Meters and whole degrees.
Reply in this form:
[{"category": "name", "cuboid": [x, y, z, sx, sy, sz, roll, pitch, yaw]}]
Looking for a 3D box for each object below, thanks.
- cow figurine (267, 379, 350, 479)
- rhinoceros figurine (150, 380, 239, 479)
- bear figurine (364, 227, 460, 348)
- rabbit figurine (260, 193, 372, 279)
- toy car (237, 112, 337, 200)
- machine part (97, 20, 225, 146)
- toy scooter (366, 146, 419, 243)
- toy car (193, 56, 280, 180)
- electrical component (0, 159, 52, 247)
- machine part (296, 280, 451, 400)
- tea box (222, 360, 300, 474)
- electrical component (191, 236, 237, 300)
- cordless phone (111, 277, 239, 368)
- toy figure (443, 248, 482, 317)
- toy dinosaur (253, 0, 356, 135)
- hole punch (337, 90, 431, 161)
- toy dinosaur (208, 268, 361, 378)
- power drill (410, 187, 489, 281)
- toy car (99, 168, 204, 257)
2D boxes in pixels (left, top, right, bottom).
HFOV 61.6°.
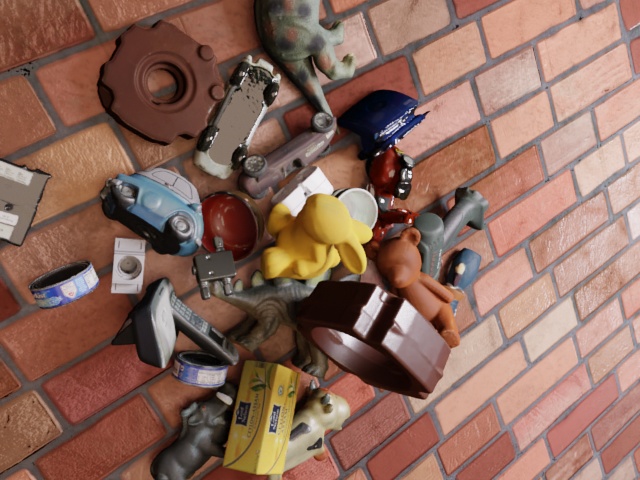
[{"category": "cow figurine", "cuboid": [-0.032, 0.341, 0.973, 0.195, 0.086, 0.127, -25, 115, -21]}, {"category": "rhinoceros figurine", "cuboid": [-0.197, 0.322, 0.892, 0.112, 0.073, 0.190, 44, 79, -15]}, {"category": "bear figurine", "cuboid": [0.156, 0.087, 0.926, 0.195, 0.120, 0.132, 58, 28, -27]}, {"category": "rabbit figurine", "cuboid": [-0.002, -0.002, 0.811, 0.162, 0.173, 0.122, 21, 56, -7]}, {"category": "toy car", "cuboid": [-0.046, -0.134, 0.876, 0.202, 0.089, 0.053, -35, 71, -19]}, {"category": "machine part", "cuboid": [-0.230, -0.227, 0.787, 0.179, 0.056, 0.179, -5, 101, -25]}, {"category": "toy scooter", "cuboid": [0.130, -0.080, 0.956, 0.075, 0.135, 0.183, 11, 92, -27]}, {"category": "toy car", "cuboid": [-0.130, -0.193, 0.846, 0.073, 0.056, 0.201, 28, 84, -22]}, {"category": "electrical component", "cuboid": [-0.437, -0.049, 0.708, 0.115, 0.058, 0.134, 25, 87, -27]}, {"category": "machine part", "cuboid": [0.080, 0.148, 0.821, 0.201, 0.201, 0.087, 45, 63, -28]}, {"category": "tea box", "cuboid": [-0.093, 0.292, 0.889, 0.098, 0.068, 0.169, 45, 52, -60]}, {"category": "electrical component", "cuboid": [-0.161, 0.041, 0.809, 0.063, 0.021, 0.094, -7, 76, -25]}, {"category": "cordless phone", "cuboid": [-0.201, 0.151, 0.804, 0.184, 0.147, 0.088, 39, 98, -14]}, {"category": "toy figure", "cuboid": [0.282, 0.093, 1.108, 0.064, 0.058, 0.154, 30, 86, -30]}, {"category": "toy dinosaur", "cuboid": [-0.041, -0.364, 0.836, 0.192, 0.131, 0.404, -3, 107, -11]}, {"category": "hole punch", "cuboid": [0.106, -0.207, 0.938, 0.142, 0.116, 0.092, -37, 105, -18]}, {"category": "toy dinosaur", "cuboid": [0.001, 0.136, 0.945, 0.471, 0.105, 0.198, 27, 82, -33]}, {"category": "power drill", "cuboid": [0.236, 0.008, 1.043, 0.207, 0.086, 0.231, -38, 143, -19]}, {"category": "toy car", "cuboid": [-0.236, -0.051, 0.797, 0.161, 0.109, 0.103, 36, 58, -16]}]
